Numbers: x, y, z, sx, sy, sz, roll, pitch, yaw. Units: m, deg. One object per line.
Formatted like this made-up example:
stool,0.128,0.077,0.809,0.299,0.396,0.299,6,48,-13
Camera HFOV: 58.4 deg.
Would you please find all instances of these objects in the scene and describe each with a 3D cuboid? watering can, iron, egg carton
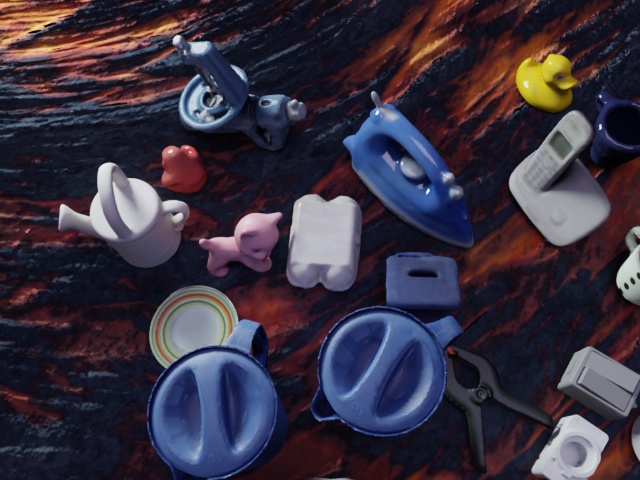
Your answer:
watering can,-0.280,-0.034,0.816,0.173,0.194,0.101,-29,70,-8
iron,0.149,-0.106,0.854,0.119,0.141,0.258,-38,72,-11
egg carton,0.008,0.003,0.856,0.107,0.069,0.150,3,69,4

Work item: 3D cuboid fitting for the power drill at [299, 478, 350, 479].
power drill,0.009,0.316,0.657,0.229,0.208,0.075,-1,68,3

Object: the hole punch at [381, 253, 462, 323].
hole punch,0.142,0.063,0.814,0.108,0.091,0.101,2,69,3

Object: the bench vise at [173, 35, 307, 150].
bench vise,-0.129,-0.234,0.874,0.207,0.220,0.121,-7,68,0

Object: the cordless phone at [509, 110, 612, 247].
cordless phone,0.356,-0.086,0.813,0.094,0.185,0.147,-30,70,-9

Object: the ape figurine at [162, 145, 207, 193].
ape figurine,-0.220,-0.117,0.901,0.078,0.092,0.076,-42,72,-13

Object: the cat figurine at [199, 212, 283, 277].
cat figurine,-0.113,0.001,0.836,0.128,0.118,0.067,-9,68,-1

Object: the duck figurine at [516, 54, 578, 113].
duck figurine,0.376,-0.270,0.938,0.077,0.086,0.104,-38,72,-12

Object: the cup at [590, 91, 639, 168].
cup,0.452,-0.164,0.888,0.092,0.095,0.117,-24,69,-6
